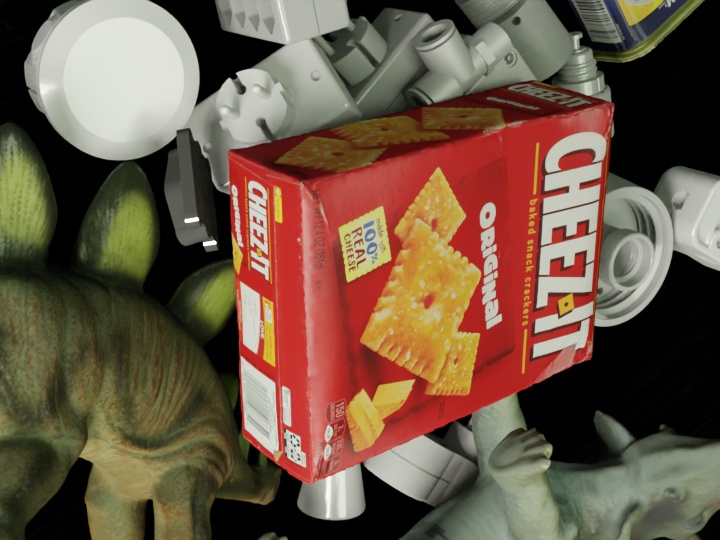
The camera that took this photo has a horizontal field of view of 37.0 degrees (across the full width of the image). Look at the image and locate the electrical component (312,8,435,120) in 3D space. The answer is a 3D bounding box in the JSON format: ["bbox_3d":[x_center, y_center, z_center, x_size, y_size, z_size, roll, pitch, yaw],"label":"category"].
[{"bbox_3d":[0.001,-0.118,0.615,0.083,0.047,0.076,-51,124,-7],"label":"electrical component"}]

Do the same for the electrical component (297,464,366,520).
[{"bbox_3d":[-0.016,0.121,0.689,0.044,0.044,0.065,-3,103,-30],"label":"electrical component"}]

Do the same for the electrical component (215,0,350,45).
[{"bbox_3d":[-0.029,-0.154,0.563,0.076,0.083,0.047,-23,116,-23],"label":"electrical component"}]

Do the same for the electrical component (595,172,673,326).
[{"bbox_3d":[0.167,-0.013,0.741,0.108,0.060,0.108,-10,111,-28],"label":"electrical component"}]

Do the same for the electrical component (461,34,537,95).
[{"bbox_3d":[0.070,-0.070,0.667,0.108,0.056,0.108,-49,123,-8],"label":"electrical component"}]

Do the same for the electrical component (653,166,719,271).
[{"bbox_3d":[0.257,-0.035,0.789,0.095,0.059,0.053,25,92,-34],"label":"electrical component"}]

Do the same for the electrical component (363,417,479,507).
[{"bbox_3d":[0.071,0.127,0.735,0.138,0.052,0.073,33,88,-34],"label":"electrical component"}]

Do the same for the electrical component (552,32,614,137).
[{"bbox_3d":[0.144,-0.116,0.705,0.040,0.040,0.078,-22,116,-23],"label":"electrical component"}]

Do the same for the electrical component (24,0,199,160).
[{"bbox_3d":[-0.126,-0.099,0.543,0.080,0.051,0.080,-10,111,-28],"label":"electrical component"}]

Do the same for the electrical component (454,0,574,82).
[{"bbox_3d":[0.092,-0.157,0.659,0.043,0.043,0.081,-51,123,-7],"label":"electrical component"}]

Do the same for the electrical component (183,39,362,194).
[{"bbox_3d":[-0.051,-0.082,0.558,0.083,0.076,0.047,-32,83,9],"label":"electrical component"}]
